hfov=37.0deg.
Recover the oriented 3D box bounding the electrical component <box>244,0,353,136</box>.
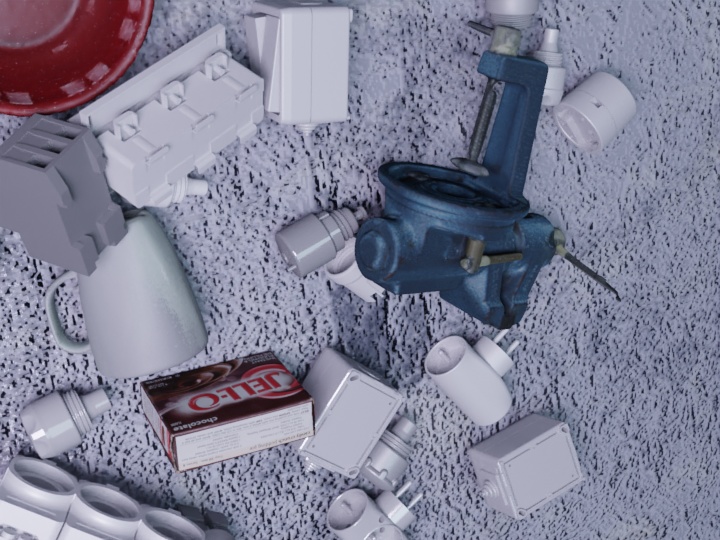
[{"bbox_3d":[-0.046,-0.143,0.773,0.061,0.062,0.096,-7,111,-24],"label":"electrical component"}]

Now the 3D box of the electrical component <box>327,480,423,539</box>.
[{"bbox_3d":[0.023,0.219,0.949,0.079,0.044,0.077,-44,121,-7],"label":"electrical component"}]

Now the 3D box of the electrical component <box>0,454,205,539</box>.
[{"bbox_3d":[-0.194,0.195,0.779,0.150,0.089,0.061,25,95,-12],"label":"electrical component"}]

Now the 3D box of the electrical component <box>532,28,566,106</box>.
[{"bbox_3d":[0.153,-0.167,0.882,0.035,0.035,0.061,0,105,-27],"label":"electrical component"}]

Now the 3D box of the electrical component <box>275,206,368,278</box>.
[{"bbox_3d":[-0.029,-0.026,0.837,0.078,0.040,0.040,-31,119,-15],"label":"electrical component"}]

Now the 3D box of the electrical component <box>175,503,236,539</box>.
[{"bbox_3d":[-0.127,0.222,0.868,0.066,0.055,0.048,21,97,-31],"label":"electrical component"}]

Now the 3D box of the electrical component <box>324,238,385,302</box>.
[{"bbox_3d":[0.000,0.000,0.863,0.040,0.040,0.046,-52,128,-2],"label":"electrical component"}]

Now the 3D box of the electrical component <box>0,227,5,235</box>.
[{"bbox_3d":[-0.262,-0.020,0.719,0.045,0.045,0.055,16,100,-30],"label":"electrical component"}]

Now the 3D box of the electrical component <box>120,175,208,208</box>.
[{"bbox_3d":[-0.140,-0.062,0.772,0.061,0.035,0.035,3,107,-31],"label":"electrical component"}]

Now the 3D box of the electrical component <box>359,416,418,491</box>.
[{"bbox_3d":[0.025,0.155,0.929,0.048,0.048,0.062,44,79,-32],"label":"electrical component"}]

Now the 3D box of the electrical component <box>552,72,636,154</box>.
[{"bbox_3d":[0.199,-0.134,0.906,0.047,0.055,0.055,-43,121,-12],"label":"electrical component"}]

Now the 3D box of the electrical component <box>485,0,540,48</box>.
[{"bbox_3d":[0.120,-0.206,0.847,0.048,0.048,0.062,-13,121,-22],"label":"electrical component"}]

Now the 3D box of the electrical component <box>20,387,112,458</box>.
[{"bbox_3d":[-0.214,0.108,0.790,0.062,0.043,0.043,-26,118,-18],"label":"electrical component"}]

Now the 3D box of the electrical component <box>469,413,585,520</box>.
[{"bbox_3d":[0.145,0.180,0.985,0.096,0.061,0.061,-25,104,-23],"label":"electrical component"}]

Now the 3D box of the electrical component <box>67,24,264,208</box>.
[{"bbox_3d":[-0.125,-0.099,0.720,0.121,0.063,0.078,-41,155,-31],"label":"electrical component"}]

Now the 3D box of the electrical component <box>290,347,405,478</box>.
[{"bbox_3d":[-0.022,0.120,0.882,0.062,0.061,0.096,31,92,-32],"label":"electrical component"}]

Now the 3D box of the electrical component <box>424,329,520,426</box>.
[{"bbox_3d":[0.108,0.085,0.945,0.079,0.043,0.077,-46,121,-5],"label":"electrical component"}]
